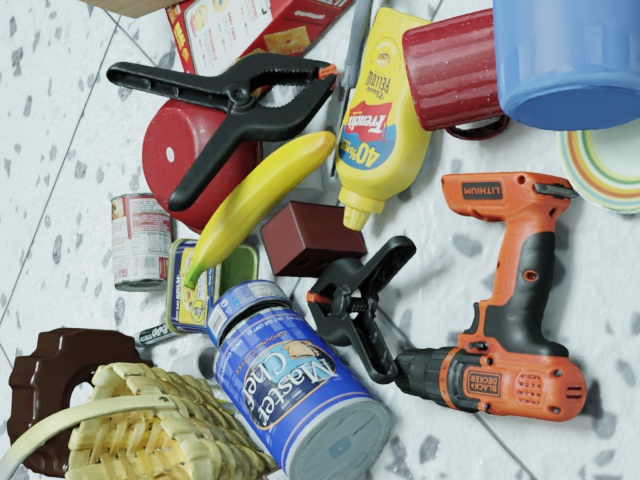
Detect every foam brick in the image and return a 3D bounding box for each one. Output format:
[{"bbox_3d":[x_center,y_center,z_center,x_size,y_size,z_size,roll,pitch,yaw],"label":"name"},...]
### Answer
[{"bbox_3d":[-0.006,0.001,0.974,0.053,0.078,0.051,-42,57,39],"label":"foam brick"}]

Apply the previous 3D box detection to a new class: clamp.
[{"bbox_3d":[0.032,0.065,0.919,0.172,0.039,0.120,159,124,-67],"label":"clamp"},{"bbox_3d":[-0.084,-0.130,0.990,0.165,0.209,0.036,56,159,19],"label":"clamp"}]

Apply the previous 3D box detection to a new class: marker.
[{"bbox_3d":[-0.171,0.101,1.192,0.121,0.020,0.020,-21,70,46],"label":"marker"}]

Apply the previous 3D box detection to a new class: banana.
[{"bbox_3d":[-0.054,-0.035,0.974,0.198,0.037,0.069,-47,30,18],"label":"banana"}]

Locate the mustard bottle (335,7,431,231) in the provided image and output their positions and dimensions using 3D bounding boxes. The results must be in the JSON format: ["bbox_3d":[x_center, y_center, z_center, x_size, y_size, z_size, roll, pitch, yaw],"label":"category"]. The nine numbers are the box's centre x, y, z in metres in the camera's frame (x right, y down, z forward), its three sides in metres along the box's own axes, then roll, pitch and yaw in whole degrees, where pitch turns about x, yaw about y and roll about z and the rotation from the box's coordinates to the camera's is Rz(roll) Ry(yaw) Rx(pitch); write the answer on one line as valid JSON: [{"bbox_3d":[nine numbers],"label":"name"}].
[{"bbox_3d":[0.058,-0.100,0.928,0.096,0.058,0.192,34,110,50],"label":"mustard bottle"}]

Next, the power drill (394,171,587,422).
[{"bbox_3d":[0.129,0.042,0.832,0.185,0.057,0.187,0,87,49],"label":"power drill"}]

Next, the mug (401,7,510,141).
[{"bbox_3d":[0.114,-0.124,0.833,0.081,0.117,0.093,-12,47,12],"label":"mug"}]

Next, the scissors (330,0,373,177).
[{"bbox_3d":[0.029,-0.157,0.965,0.096,0.016,0.202,-40,-39,-87],"label":"scissors"}]

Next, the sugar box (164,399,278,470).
[{"bbox_3d":[-0.091,0.212,1.069,0.177,0.048,0.093,8,91,45],"label":"sugar box"}]

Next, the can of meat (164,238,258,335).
[{"bbox_3d":[-0.112,0.049,1.104,0.084,0.057,0.102,1,86,47],"label":"can of meat"}]

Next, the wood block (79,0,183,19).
[{"bbox_3d":[-0.165,-0.297,1.075,0.207,0.090,0.091,-4,78,50],"label":"wood block"}]

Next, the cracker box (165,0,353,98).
[{"bbox_3d":[-0.065,-0.254,1.081,0.214,0.071,0.164,-39,58,38],"label":"cracker box"}]

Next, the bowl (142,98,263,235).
[{"bbox_3d":[-0.127,-0.083,1.047,0.162,0.055,0.162,2,92,46],"label":"bowl"}]

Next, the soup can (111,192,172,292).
[{"bbox_3d":[-0.200,0.004,1.202,0.069,0.068,0.102,-17,73,47],"label":"soup can"}]

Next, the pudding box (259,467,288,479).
[{"bbox_3d":[-0.020,0.270,0.949,0.090,0.039,0.113,39,143,39],"label":"pudding box"}]

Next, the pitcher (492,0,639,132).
[{"bbox_3d":[0.187,-0.204,0.732,0.149,0.144,0.243,-21,64,61],"label":"pitcher"}]

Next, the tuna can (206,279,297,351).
[{"bbox_3d":[-0.065,0.079,1.024,0.034,0.085,0.086,53,123,41],"label":"tuna can"}]

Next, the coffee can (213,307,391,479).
[{"bbox_3d":[-0.018,0.141,0.949,0.140,0.102,0.103,46,118,42],"label":"coffee can"}]
